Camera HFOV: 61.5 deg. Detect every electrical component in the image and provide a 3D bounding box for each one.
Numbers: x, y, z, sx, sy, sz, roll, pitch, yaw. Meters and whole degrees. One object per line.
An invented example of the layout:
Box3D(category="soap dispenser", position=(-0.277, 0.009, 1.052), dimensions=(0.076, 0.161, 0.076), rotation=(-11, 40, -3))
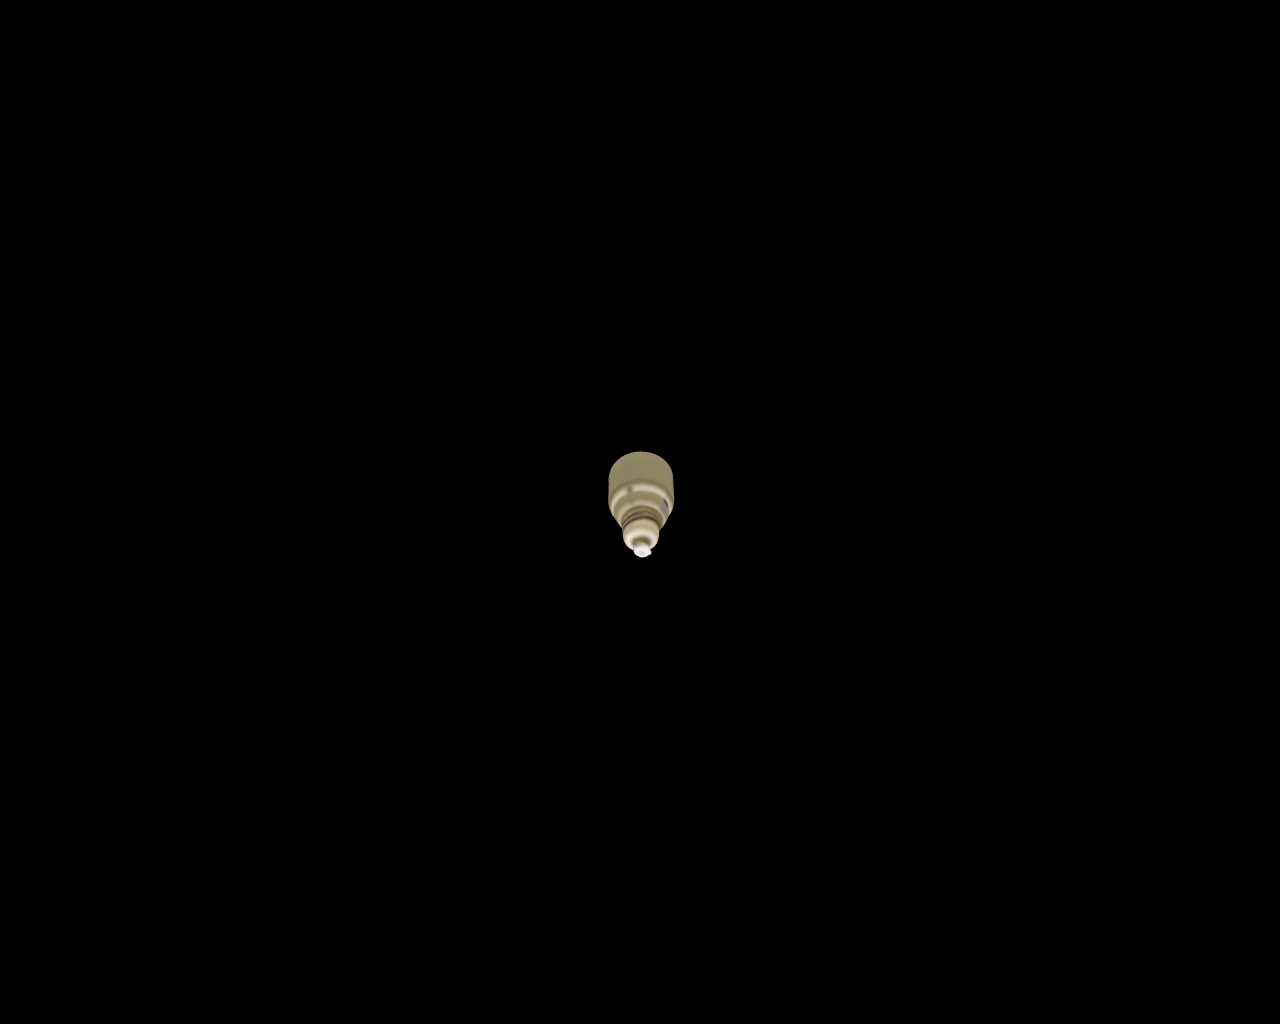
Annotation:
Box3D(category="electrical component", position=(0.001, -0.003, 0.650), dimensions=(0.040, 0.040, 0.078), rotation=(0, 43, 0))
